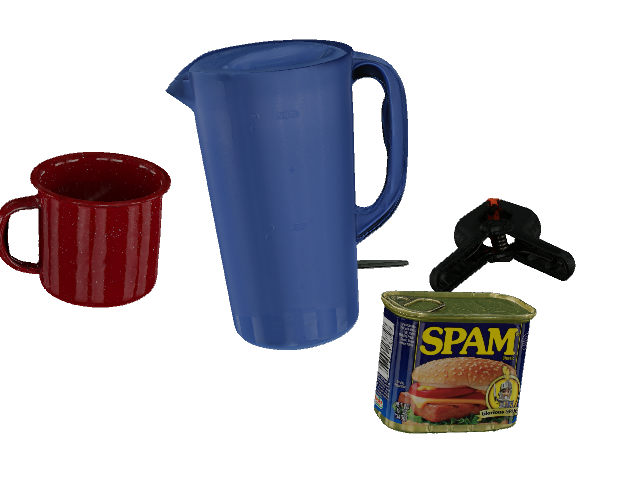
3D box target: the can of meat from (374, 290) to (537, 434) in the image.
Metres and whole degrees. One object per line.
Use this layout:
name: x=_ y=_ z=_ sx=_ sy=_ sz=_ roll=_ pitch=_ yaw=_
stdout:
can of meat: x=0.089 y=0.082 z=0.721 sx=0.102 sy=0.084 sz=0.057 roll=2 pitch=12 yaw=-17

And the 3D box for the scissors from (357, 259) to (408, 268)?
scissors: x=-0.006 y=0.035 z=1.161 sx=0.202 sy=0.016 sz=0.096 roll=4 pitch=23 yaw=5

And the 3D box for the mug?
mug: x=-0.162 y=-0.005 z=0.728 sx=0.117 sy=0.081 sz=0.093 roll=-6 pitch=28 yaw=-27

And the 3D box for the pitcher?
pitcher: x=-0.020 y=-0.039 z=0.874 sx=0.149 sy=0.243 sz=0.144 roll=14 pitch=28 yaw=42

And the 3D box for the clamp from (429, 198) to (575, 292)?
clamp: x=0.169 y=0.002 z=0.953 sx=0.120 sy=0.039 sz=0.171 roll=1 pitch=26 yaw=16
